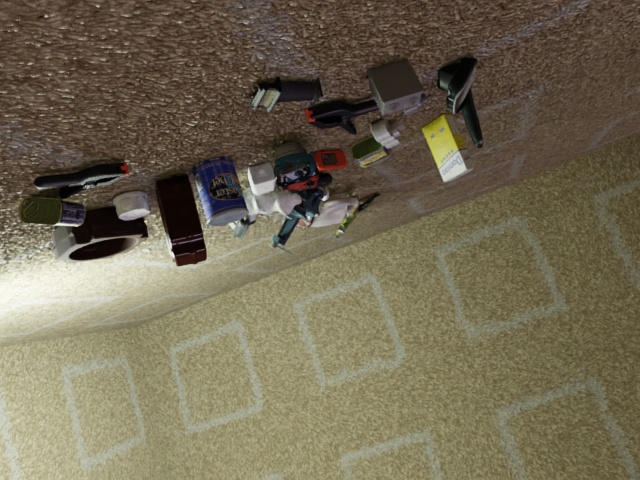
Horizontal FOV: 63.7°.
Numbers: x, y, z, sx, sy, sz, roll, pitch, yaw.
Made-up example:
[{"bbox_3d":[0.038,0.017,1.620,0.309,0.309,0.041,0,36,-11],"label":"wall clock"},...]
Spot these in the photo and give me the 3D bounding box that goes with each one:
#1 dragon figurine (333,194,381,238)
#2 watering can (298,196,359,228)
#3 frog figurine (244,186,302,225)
[{"bbox_3d":[0.151,-0.138,2.134,0.246,0.122,0.404,-34,-4,-28],"label":"dragon figurine"},{"bbox_3d":[0.006,-0.097,1.929,0.225,0.105,0.344,-8,-9,-24],"label":"watering can"},{"bbox_3d":[-0.140,-0.119,1.469,0.158,0.123,0.138,-21,-6,35],"label":"frog figurine"}]
